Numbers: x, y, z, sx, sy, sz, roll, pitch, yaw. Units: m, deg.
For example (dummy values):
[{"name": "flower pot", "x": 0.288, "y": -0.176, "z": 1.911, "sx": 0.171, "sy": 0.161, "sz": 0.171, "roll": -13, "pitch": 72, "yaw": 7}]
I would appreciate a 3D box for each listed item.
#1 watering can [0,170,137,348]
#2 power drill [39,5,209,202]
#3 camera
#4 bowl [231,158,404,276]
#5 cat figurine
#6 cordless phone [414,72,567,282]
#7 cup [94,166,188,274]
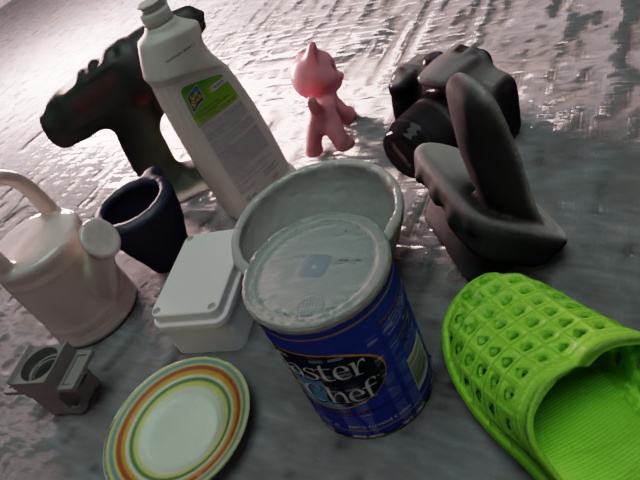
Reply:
[{"name": "watering can", "x": -0.273, "y": 0.011, "z": 0.580, "sx": 0.172, "sy": 0.194, "sz": 0.101, "roll": -18, "pitch": 40, "yaw": 8}, {"name": "power drill", "x": -0.207, "y": -0.150, "z": 0.709, "sx": 0.229, "sy": 0.209, "sz": 0.075, "roll": -26, "pitch": 40, "yaw": -1}, {"name": "camera", "x": 0.120, "y": -0.141, "z": 0.619, "sx": 0.137, "sy": 0.101, "sz": 0.142, "roll": -41, "pitch": 43, "yaw": -19}, {"name": "bowl", "x": 0.005, "y": 0.002, "z": 0.542, "sx": 0.167, "sy": 0.075, "sz": 0.167, "roll": -14, "pitch": 41, "yaw": 13}, {"name": "cat figurine", "x": -0.002, "y": -0.184, "z": 0.714, "sx": 0.067, "sy": 0.118, "sz": 0.127, "roll": -13, "pitch": 42, "yaw": 15}, {"name": "cordless phone", "x": 0.127, "y": -0.069, "z": 0.471, "sx": 0.094, "sy": 0.185, "sz": 0.147, "roll": -27, "pitch": 40, "yaw": -2}, {"name": "cup", "x": -0.185, "y": -0.018, "z": 0.645, "sx": 0.091, "sy": 0.095, "sz": 0.117, "roll": -11, "pitch": 42, "yaw": 17}]
